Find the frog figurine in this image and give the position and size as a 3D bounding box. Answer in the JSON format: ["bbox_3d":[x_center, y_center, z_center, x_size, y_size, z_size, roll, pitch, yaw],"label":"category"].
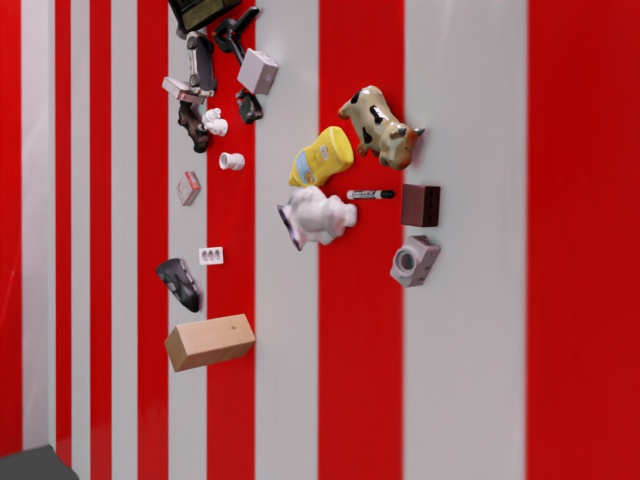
[{"bbox_3d":[0.003,-0.057,1.141,0.159,0.138,0.123,-20,-4,9],"label":"frog figurine"}]
